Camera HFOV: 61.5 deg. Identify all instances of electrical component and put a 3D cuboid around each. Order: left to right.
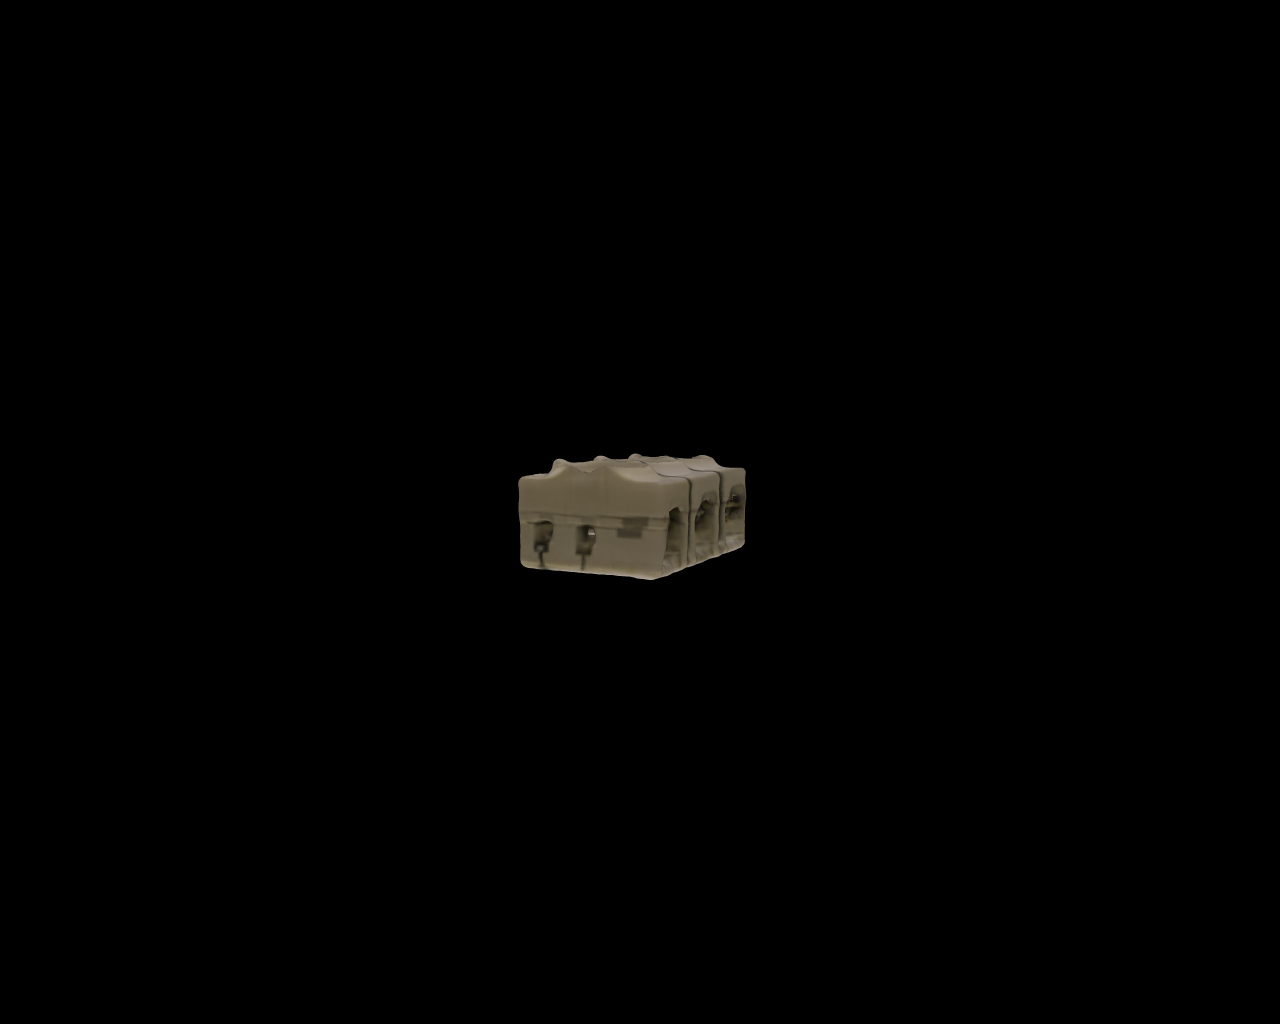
[{"bbox_3d":[0.001,-0.003,0.650,0.089,0.061,0.150,2,5,24],"label":"electrical component"}]
